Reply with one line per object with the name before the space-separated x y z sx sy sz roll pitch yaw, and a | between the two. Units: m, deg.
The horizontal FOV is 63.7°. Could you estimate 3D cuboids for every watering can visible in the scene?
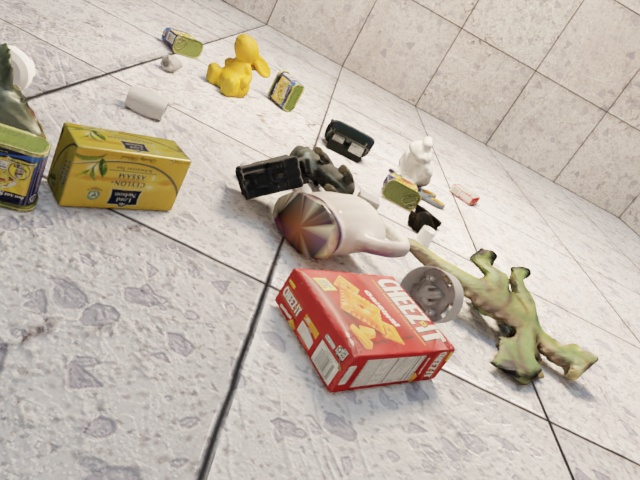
watering can | 0.003 -0.048 0.961 0.351 0.103 0.225 31 22 37

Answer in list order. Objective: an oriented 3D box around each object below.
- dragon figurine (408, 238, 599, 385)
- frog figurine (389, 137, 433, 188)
dragon figurine | 0.334 0.146 0.947 0.409 0.120 0.248 21 34 -15
frog figurine | 0.302 -0.242 1.565 0.122 0.157 0.140 21 25 -22
